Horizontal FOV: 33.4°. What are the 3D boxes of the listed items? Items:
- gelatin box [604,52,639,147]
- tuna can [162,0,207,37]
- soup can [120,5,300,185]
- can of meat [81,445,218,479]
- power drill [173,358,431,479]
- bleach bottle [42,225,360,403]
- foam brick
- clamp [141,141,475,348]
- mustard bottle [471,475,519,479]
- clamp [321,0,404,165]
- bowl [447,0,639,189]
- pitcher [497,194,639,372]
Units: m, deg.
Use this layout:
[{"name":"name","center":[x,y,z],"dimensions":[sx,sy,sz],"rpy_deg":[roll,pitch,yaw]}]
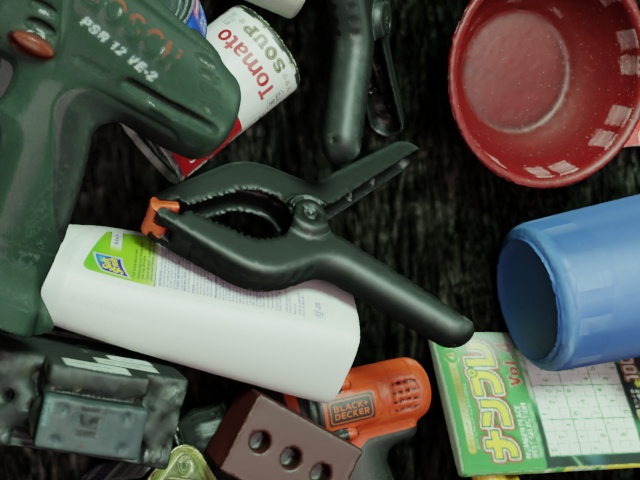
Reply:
[{"name":"gelatin box","center":[0.249,-0.109,0.813],"dimensions":[0.089,0.030,0.073],"rpy_deg":[-5,98,-21]},{"name":"tuna can","center":[-0.112,-0.130,0.643],"dimensions":[0.086,0.086,0.033],"rpy_deg":[-39,148,-12]},{"name":"soup can","center":[-0.071,-0.092,0.672],"dimensions":[0.102,0.069,0.068],"rpy_deg":[-40,109,-13]},{"name":"can of meat","center":[-0.102,0.185,0.679],"dimensions":[0.102,0.084,0.057],"rpy_deg":[61,39,-15]},{"name":"power drill","center":[0.000,0.184,0.732],"dimensions":[0.184,0.057,0.187],"rpy_deg":[-10,95,-18]},{"name":"bleach bottle","center":[-0.104,0.031,0.669],"dimensions":[0.250,0.102,0.068],"rpy_deg":[16,113,-15]},{"name":"foam brick","center":[-0.023,0.133,0.669],"dimensions":[0.078,0.051,0.053],"rpy_deg":[30,83,-12]},{"name":"clamp","center":[-0.004,0.001,0.671],"dimensions":[0.209,0.036,0.164],"rpy_deg":[-1,52,-26]},{"name":"mustard bottle","center":[0.153,0.243,0.784],"dimensions":[0.058,0.096,0.191],"rpy_deg":[-28,106,-15]},{"name":"clamp","center":[0.023,-0.131,0.673],"dimensions":[0.039,0.120,0.171],"rpy_deg":[-2,112,15]},{"name":"bowl","center":[0.152,-0.119,0.758],"dimensions":[0.162,0.055,0.162],"rpy_deg":[-3,101,-19]},{"name":"pitcher","center":[0.262,0.031,0.780],"dimensions":[0.242,0.149,0.145],"rpy_deg":[-10,113,-16]}]
